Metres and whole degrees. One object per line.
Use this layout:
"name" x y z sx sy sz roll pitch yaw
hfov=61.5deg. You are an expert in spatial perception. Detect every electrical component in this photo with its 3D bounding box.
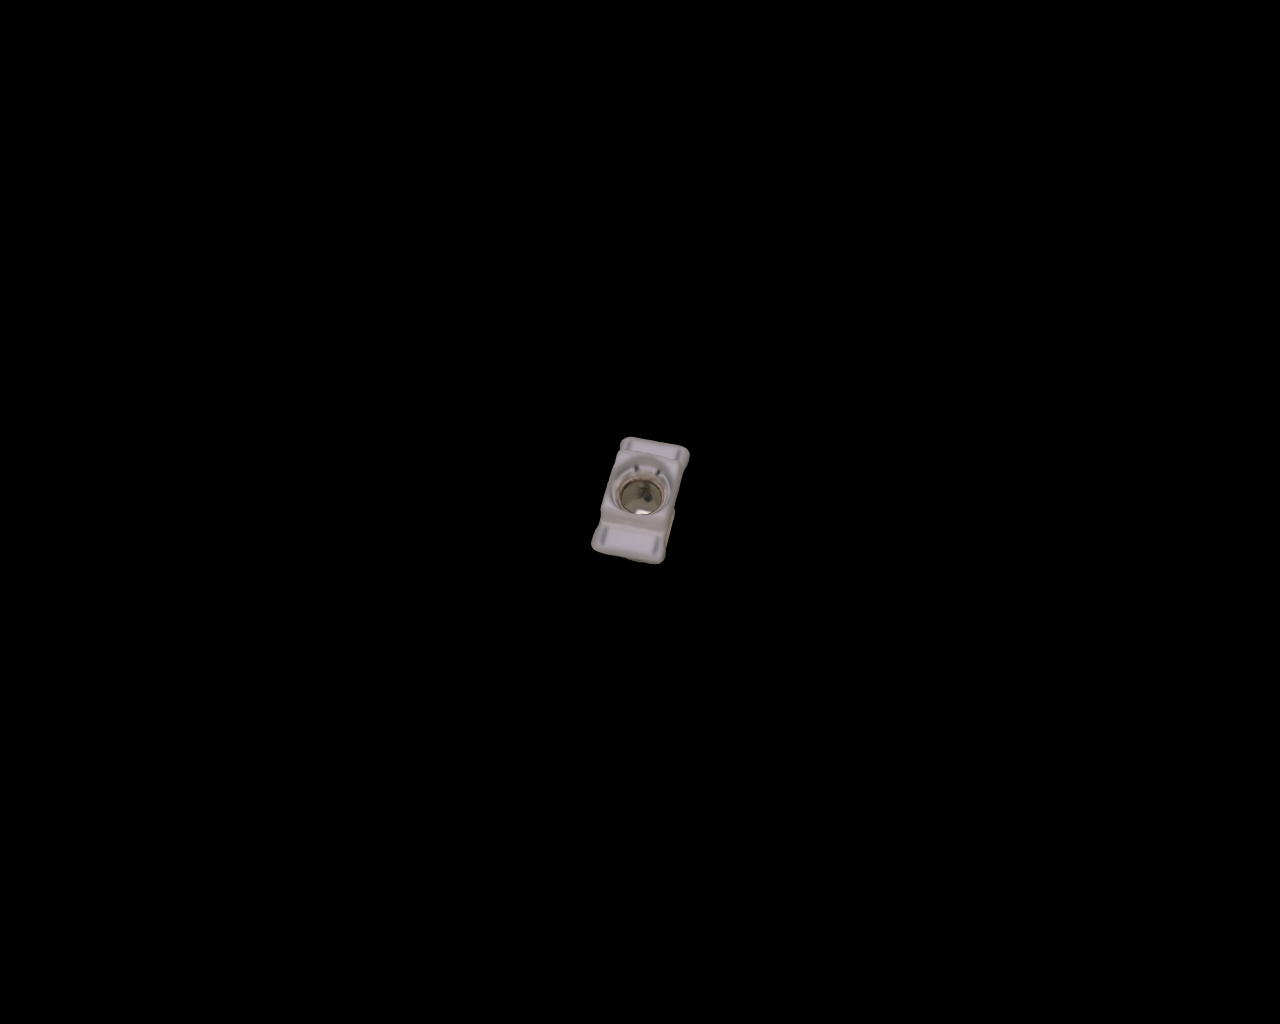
"electrical component" 0.001 -0.003 0.650 0.042 0.081 0.063 13 -28 7
